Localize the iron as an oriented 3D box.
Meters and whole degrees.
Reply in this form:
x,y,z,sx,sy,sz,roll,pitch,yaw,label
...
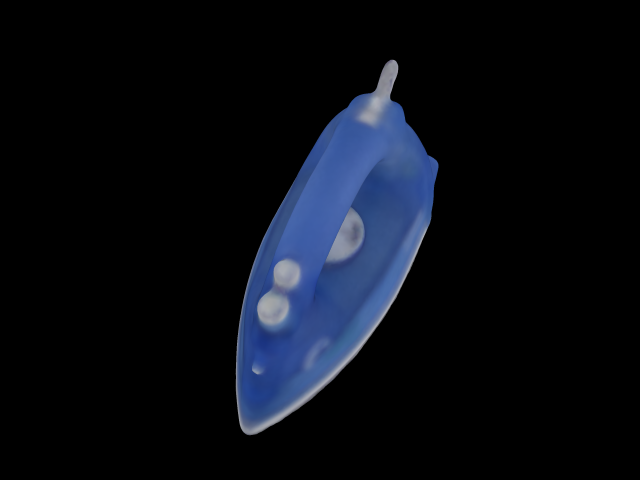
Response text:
x,y,z,sx,sy,sz,roll,pitch,yaw,label
0.004,0.001,0.400,0.118,0.141,0.258,21,62,12,iron
